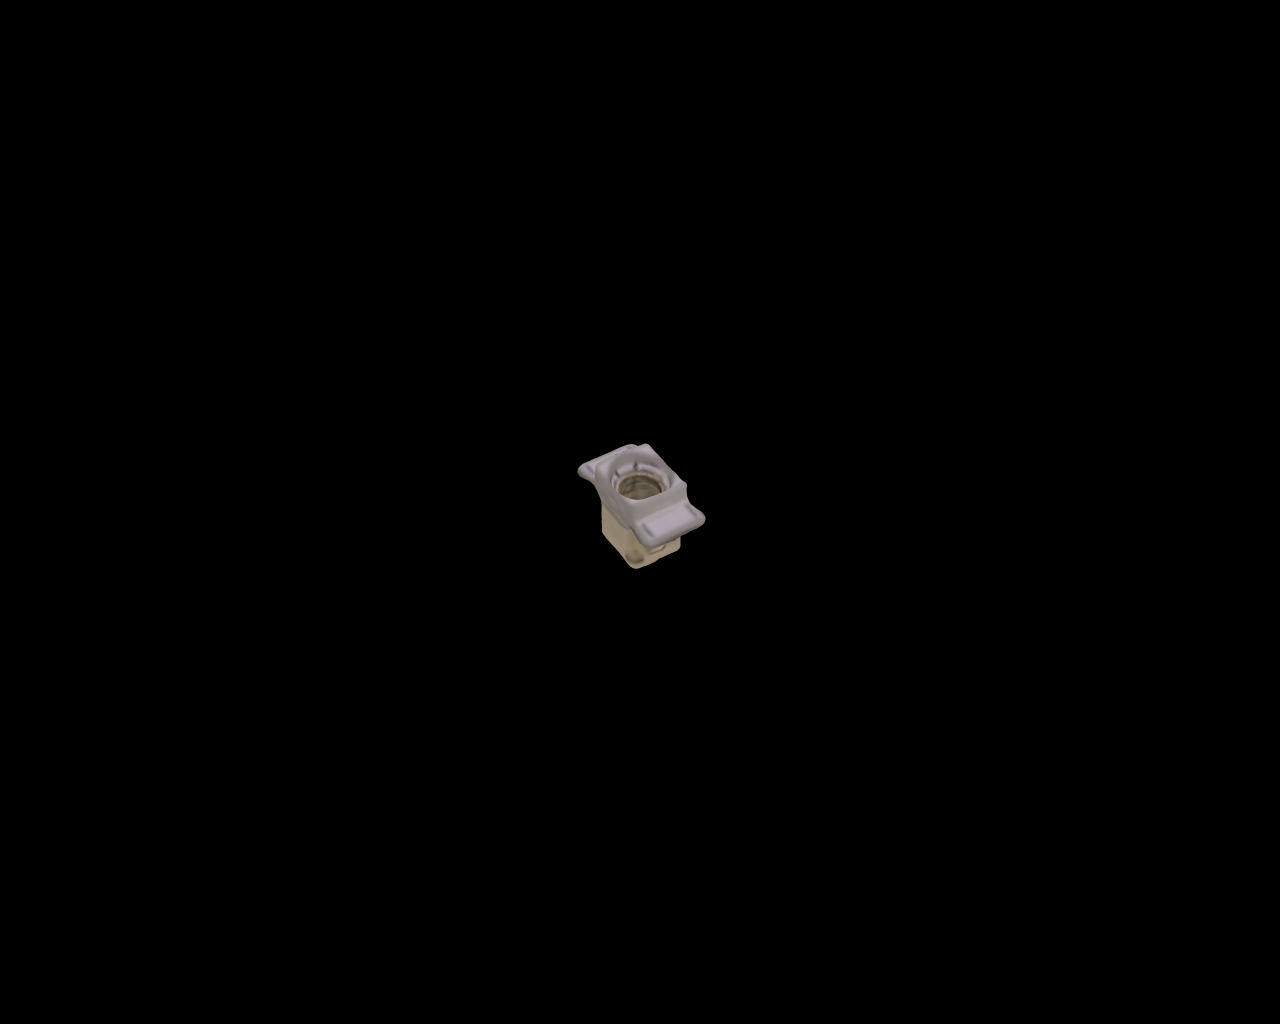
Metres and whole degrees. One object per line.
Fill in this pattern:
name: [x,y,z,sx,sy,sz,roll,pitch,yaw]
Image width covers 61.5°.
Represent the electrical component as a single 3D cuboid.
electrical component: [0.001,-0.003,0.650,0.042,0.063,0.081,-24,50,-22]
